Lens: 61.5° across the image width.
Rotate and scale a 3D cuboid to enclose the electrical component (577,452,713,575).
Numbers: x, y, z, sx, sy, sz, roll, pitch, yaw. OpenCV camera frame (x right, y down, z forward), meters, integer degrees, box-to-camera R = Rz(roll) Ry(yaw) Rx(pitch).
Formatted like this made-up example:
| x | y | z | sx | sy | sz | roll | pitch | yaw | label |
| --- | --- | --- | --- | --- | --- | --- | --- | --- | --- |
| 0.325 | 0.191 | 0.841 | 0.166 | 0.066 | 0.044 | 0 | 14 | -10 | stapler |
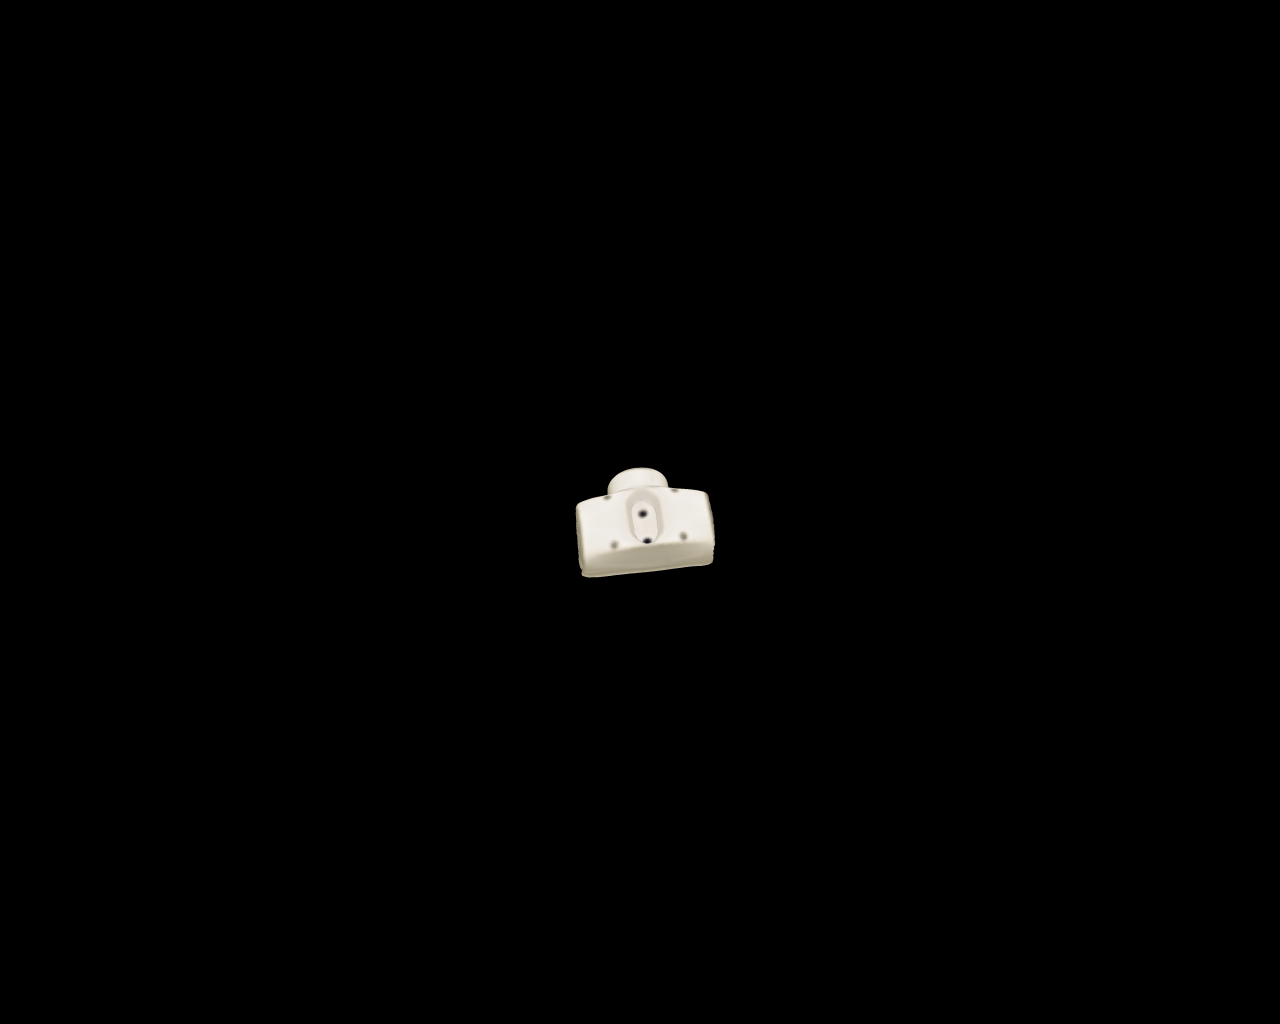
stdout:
| x | y | z | sx | sy | sz | roll | pitch | yaw | label |
| --- | --- | --- | --- | --- | --- | --- | --- | --- | --- |
| 0.001 | -0.003 | 0.650 | 0.077 | 0.079 | 0.043 | -5 | -31 | -3 | electrical component |
